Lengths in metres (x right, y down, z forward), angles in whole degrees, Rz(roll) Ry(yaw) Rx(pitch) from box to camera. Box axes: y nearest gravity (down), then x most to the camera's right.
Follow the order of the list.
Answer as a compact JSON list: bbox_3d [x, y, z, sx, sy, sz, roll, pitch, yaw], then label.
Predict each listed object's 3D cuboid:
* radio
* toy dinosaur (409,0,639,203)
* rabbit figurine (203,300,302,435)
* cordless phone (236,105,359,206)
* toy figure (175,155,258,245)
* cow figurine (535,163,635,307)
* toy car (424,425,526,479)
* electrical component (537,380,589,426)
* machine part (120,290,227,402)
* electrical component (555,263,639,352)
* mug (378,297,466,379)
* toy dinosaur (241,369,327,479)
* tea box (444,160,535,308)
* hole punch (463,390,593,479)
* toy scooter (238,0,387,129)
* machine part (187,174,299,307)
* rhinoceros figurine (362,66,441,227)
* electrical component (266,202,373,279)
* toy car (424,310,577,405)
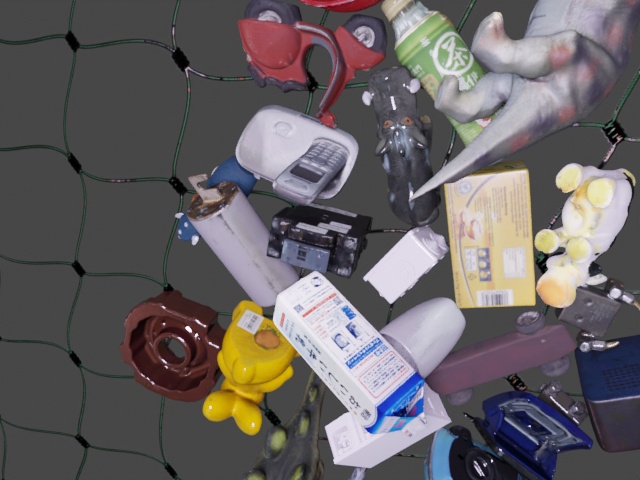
[{"bbox_3d":[0.425,0.161,0.622,0.230,0.131,0.073,-16,103,19],"label":"radio"},{"bbox_3d":[0.243,-0.197,0.526,0.192,0.131,0.404,21,103,-2],"label":"toy dinosaur"},{"bbox_3d":[-0.099,0.203,0.785,0.122,0.162,0.173,21,130,-5],"label":"rabbit figurine"},{"bbox_3d":[-0.043,-0.090,0.641,0.147,0.184,0.088,24,117,7],"label":"cordless phone"},{"bbox_3d":[-0.145,-0.051,0.750,0.057,0.064,0.154,24,125,-35],"label":"toy figure"},{"bbox_3d":[0.310,-0.003,0.631,0.068,0.098,0.167,36,123,48],"label":"cow figurine"},{"bbox_3d":[0.212,0.345,0.767,0.162,0.109,0.103,25,136,-6],"label":"toy car"},{"bbox_3d":[0.317,0.216,0.708,0.021,0.094,0.063,-40,61,-11],"label":"electrical component"},{"bbox_3d":[-0.226,0.167,0.845,0.180,0.056,0.179,5,110,13],"label":"machine part"},{"bbox_3d":[0.343,0.088,0.667,0.078,0.045,0.102,26,112,4],"label":"electrical component"},{"bbox_3d":[0.135,0.126,0.714,0.107,0.109,0.081,-33,91,-21],"label":"mug"},{"bbox_3d":[-0.052,0.338,0.772,0.105,0.198,0.471,14,76,8],"label":"toy dinosaur"},{"bbox_3d":[0.208,-0.006,0.661,0.098,0.068,0.169,-3,106,16],"label":"tea box"},{"bbox_3d":[0.276,0.255,0.711,0.142,0.116,0.092,34,88,-1],"label":"hole punch"},{"bbox_3d":[-0.016,-0.211,0.654,0.184,0.075,0.135,13,110,6],"label":"toy scooter"},{"bbox_3d":[-0.099,0.008,0.714,0.079,0.079,0.243,-19,127,20],"label":"machine part"},{"bbox_3d":[0.096,-0.108,0.637,0.073,0.112,0.190,-6,114,19],"label":"rhinoceros figurine"},{"bbox_3d":[-0.001,-0.002,0.685,0.115,0.134,0.058,14,110,13],"label":"electrical component"},{"bbox_3d":[0.232,0.156,0.716,0.202,0.053,0.089,-29,103,26],"label":"toy car"}]
